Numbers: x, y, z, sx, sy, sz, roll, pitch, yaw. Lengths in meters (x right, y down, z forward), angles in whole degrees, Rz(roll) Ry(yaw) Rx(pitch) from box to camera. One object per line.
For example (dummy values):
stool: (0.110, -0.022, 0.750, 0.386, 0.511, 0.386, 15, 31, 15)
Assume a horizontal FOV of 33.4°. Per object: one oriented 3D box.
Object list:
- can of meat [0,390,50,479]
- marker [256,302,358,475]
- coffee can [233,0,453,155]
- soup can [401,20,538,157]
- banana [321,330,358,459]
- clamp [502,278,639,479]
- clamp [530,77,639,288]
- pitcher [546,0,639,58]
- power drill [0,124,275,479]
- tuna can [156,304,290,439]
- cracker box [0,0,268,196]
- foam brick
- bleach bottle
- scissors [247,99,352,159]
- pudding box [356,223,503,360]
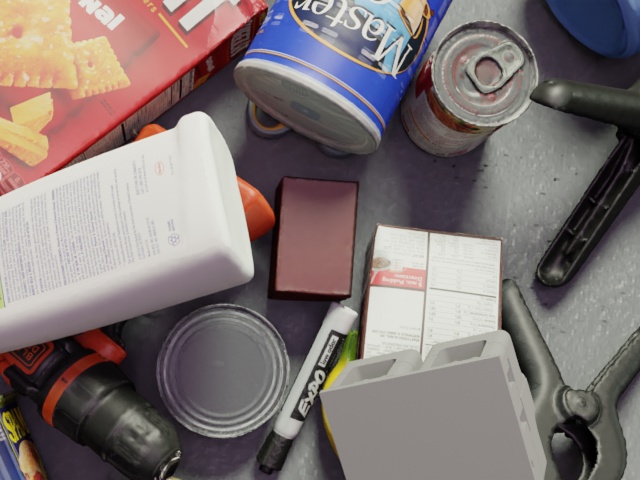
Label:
can of meat: (-0.197, 0.141, 0.640, 0.057, 0.102, 0.084, -24, 89, -9)
marker: (-0.010, 0.098, 0.697, 0.020, 0.020, 0.121, 26, 94, -4)
coffee can: (0.022, -0.140, 0.683, 0.103, 0.103, 0.140, 28, 80, -3)
soup can: (0.095, -0.096, 0.705, 0.068, 0.102, 0.068, 1, 83, -7)
banana: (0.064, 0.150, 0.691, 0.070, 0.037, 0.198, -46, 80, 7)
clamp: (0.174, 0.109, 0.703, 0.120, 0.039, 0.171, 5, 63, -4)
clamp: (0.215, -0.080, 0.714, 0.209, 0.164, 0.036, -37, 47, -16)
pitcher: (0.265, -0.242, 0.730, 0.242, 0.145, 0.149, -36, 73, -7)
power drill: (-0.114, 0.033, 0.662, 0.185, 0.057, 0.187, 35, 76, 20)
tuna can: (-0.064, 0.085, 0.697, 0.086, 0.034, 0.086, 1, 83, -7)
cracker box: (-0.166, -0.141, 0.693, 0.213, 0.072, 0.164, -40, 90, -11)
foam brick: (-0.005, 0.001, 0.705, 0.051, 0.053, 0.078, 5, 83, -7)
bleach bottle: (-0.170, 0.010, 0.619, 0.251, 0.068, 0.102, -16, 65, 7)
scissors: (0.029, -0.142, 0.746, 0.096, 0.016, 0.201, 39, 80, -2)
pudding box: (0.072, 0.049, 0.698, 0.090, 0.039, 0.113, 7, 67, -1)
